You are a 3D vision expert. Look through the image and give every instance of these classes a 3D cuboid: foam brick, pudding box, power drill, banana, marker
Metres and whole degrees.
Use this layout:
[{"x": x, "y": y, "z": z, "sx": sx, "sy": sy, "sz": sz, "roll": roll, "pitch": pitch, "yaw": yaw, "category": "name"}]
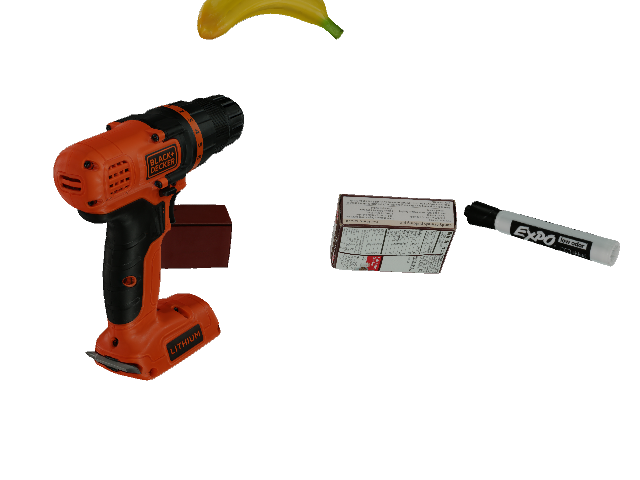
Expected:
[{"x": -0.135, "y": -0.005, "z": 1.119, "sx": 0.078, "sy": 0.051, "sz": 0.053, "roll": -1, "pitch": 25, "yaw": -12, "category": "foam brick"}, {"x": 0.069, "y": -0.005, "z": 1.029, "sx": 0.113, "sy": 0.039, "sz": 0.090, "roll": 1, "pitch": -30, "yaw": -4, "category": "pudding box"}, {"x": -0.116, "y": -0.006, "z": 0.791, "sx": 0.057, "sy": 0.188, "sz": 0.184, "roll": 12, "pitch": 26, "yaw": 31, "category": "power drill"}, {"x": -0.055, "y": -0.228, "z": 1.036, "sx": 0.197, "sy": 0.070, "sz": 0.037, "roll": -14, "pitch": -31, "yaw": -46, "category": "banana"}, {"x": 0.162, "y": -0.007, "z": 0.794, "sx": 0.121, "sy": 0.020, "sz": 0.020, "roll": 19, "pitch": 10, "yaw": 32, "category": "marker"}]
